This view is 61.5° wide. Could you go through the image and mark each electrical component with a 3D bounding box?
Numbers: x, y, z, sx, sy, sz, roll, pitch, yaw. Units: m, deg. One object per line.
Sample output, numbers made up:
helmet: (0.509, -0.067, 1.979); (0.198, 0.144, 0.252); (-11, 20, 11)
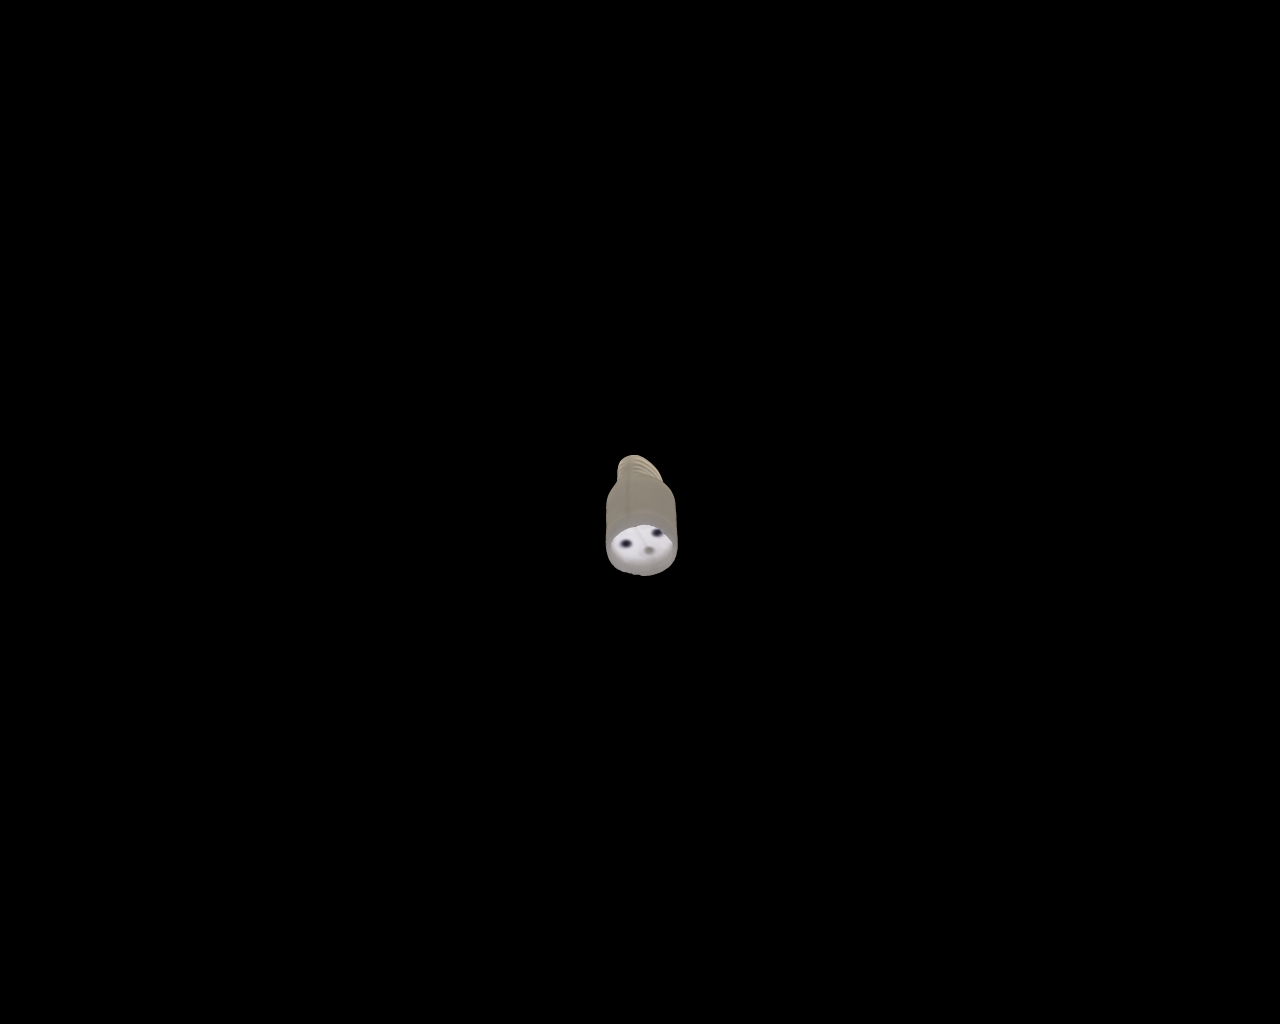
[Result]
electrical component: (0.001, -0.003, 0.650); (0.043, 0.043, 0.081); (0, 41, 0)
